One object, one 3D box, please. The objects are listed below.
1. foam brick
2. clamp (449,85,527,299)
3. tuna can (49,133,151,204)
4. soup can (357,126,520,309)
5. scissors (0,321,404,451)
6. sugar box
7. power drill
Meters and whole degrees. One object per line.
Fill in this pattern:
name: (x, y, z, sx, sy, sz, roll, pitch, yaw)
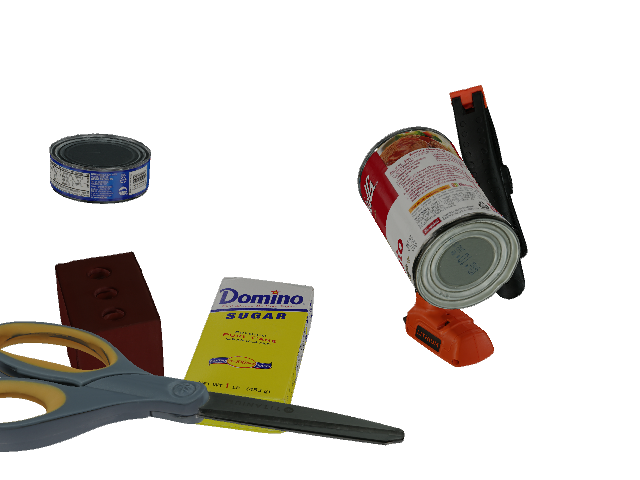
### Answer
foam brick: (-0.132, 0.052, 0.664, 0.053, 0.051, 0.078, -9, 35, -19)
clamp: (0.140, -0.037, 0.873, 0.039, 0.171, 0.120, -18, 20, 11)
tuna can: (-0.190, -0.062, 0.919, 0.086, 0.034, 0.086, 5, 24, -3)
soup can: (0.070, -0.015, 0.646, 0.068, 0.068, 0.102, 0, 35, -20)
scissors: (-0.075, 0.076, 0.454, 0.202, 0.016, 0.096, 15, 29, 24)
sugar box: (-0.063, 0.099, 0.973, 0.093, 0.048, 0.176, 6, 34, 4)
power drill: (0.136, 0.029, 1.079, 0.057, 0.188, 0.185, -15, 26, -23)
